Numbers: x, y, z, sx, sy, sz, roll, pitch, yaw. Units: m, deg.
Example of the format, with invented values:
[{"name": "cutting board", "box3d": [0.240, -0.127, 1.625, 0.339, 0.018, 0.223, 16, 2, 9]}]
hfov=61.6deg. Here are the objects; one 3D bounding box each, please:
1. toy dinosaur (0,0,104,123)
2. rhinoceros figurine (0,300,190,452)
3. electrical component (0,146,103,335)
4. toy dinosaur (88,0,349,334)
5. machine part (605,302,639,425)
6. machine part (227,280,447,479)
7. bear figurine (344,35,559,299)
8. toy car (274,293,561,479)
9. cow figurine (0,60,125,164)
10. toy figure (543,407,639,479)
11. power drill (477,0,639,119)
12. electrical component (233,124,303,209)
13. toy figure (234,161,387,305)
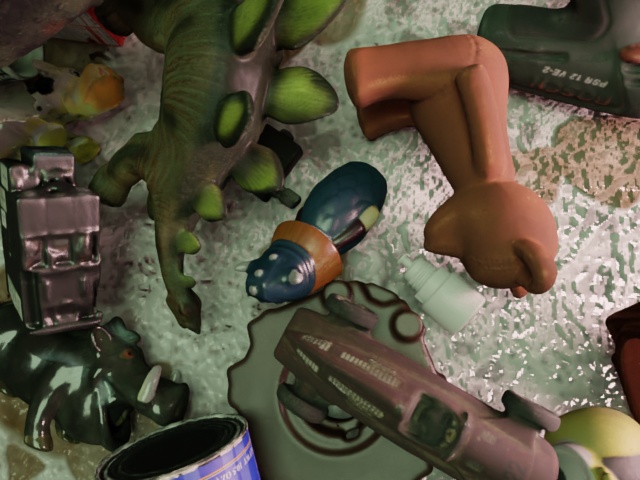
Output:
[{"name": "toy dinosaur", "box3d": [-0.195, -0.191, 0.367, 0.405, 0.131, 0.192, -38, 60, 12]}, {"name": "rhinoceros figurine", "box3d": [-0.200, 0.113, 0.447, 0.190, 0.073, 0.112, 21, 73, 13]}, {"name": "electrical component", "box3d": [-0.217, -0.006, 0.427, 0.115, 0.058, 0.134, 23, 114, 48]}, {"name": "toy dinosaur", "box3d": [-0.076, -0.161, 0.419, 0.199, 0.105, 0.471, 2, 88, 36]}, {"name": "machine part", "box3d": [0.262, 0.121, 0.309, 0.087, 0.201, 0.201, -23, 78, 5]}, {"name": "machine part", "box3d": [0.015, 0.119, 0.420, 0.179, 0.056, 0.179, -1, 81, 9]}, {"name": "bear figurine", "box3d": [0.099, -0.047, 0.409, 0.132, 0.120, 0.195, -9, 84, 10]}, {"name": "toy car", "box3d": [0.062, 0.112, 0.360, 0.202, 0.053, 0.089, 30, 90, 8]}, {"name": "cow figurine", "box3d": [-0.260, -0.107, 0.495, 0.098, 0.068, 0.167, 42, 87, 18]}, {"name": "toy figure", "box3d": [0.210, 0.206, 0.362, 0.082, 0.089, 0.180, -43, 64, 44]}, {"name": "power drill", "box3d": [0.231, -0.175, 0.372, 0.232, 0.207, 0.086, 14, 63, 20]}, {"name": "electrical component", "box3d": [-0.046, -0.070, 0.478, 0.094, 0.021, 0.063, 37, 87, 13]}, {"name": "toy figure", "box3d": [0.000, -0.002, 0.413, 0.057, 0.064, 0.154, 51, 55, -16]}]
